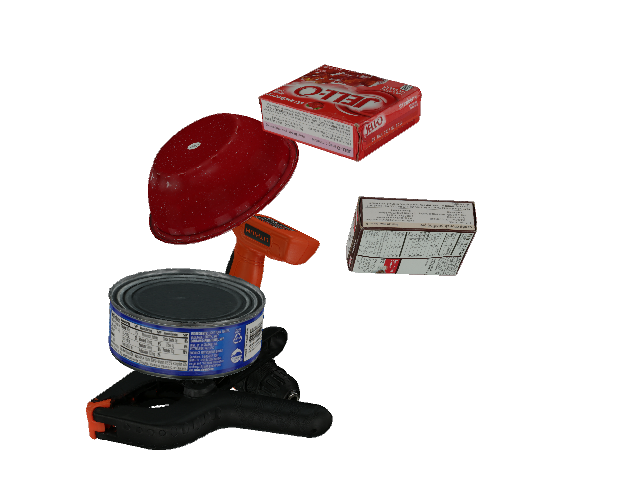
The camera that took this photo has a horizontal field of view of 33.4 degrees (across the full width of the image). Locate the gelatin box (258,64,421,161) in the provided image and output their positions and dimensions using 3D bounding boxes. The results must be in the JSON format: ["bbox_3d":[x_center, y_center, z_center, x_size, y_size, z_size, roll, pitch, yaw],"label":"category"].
[{"bbox_3d":[0.014,-0.091,0.743,0.089,0.030,0.073,20,38,35],"label":"gelatin box"}]

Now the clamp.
[{"bbox_3d":[-0.085,0.109,0.785,0.171,0.039,0.120,-3,25,-10],"label":"clamp"}]

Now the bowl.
[{"bbox_3d":[-0.104,-0.070,1.000,0.162,0.055,0.162,-22,34,15],"label":"bowl"}]

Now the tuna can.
[{"bbox_3d":[-0.074,0.045,0.589,0.086,0.034,0.086,4,17,-2],"label":"tuna can"}]

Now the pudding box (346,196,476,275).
[{"bbox_3d":[0.085,-0.003,1.022,0.113,0.039,0.090,1,-30,-6],"label":"pudding box"}]

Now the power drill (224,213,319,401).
[{"bbox_3d":[-0.068,0.074,1.172,0.185,0.188,0.057,27,11,39],"label":"power drill"}]
